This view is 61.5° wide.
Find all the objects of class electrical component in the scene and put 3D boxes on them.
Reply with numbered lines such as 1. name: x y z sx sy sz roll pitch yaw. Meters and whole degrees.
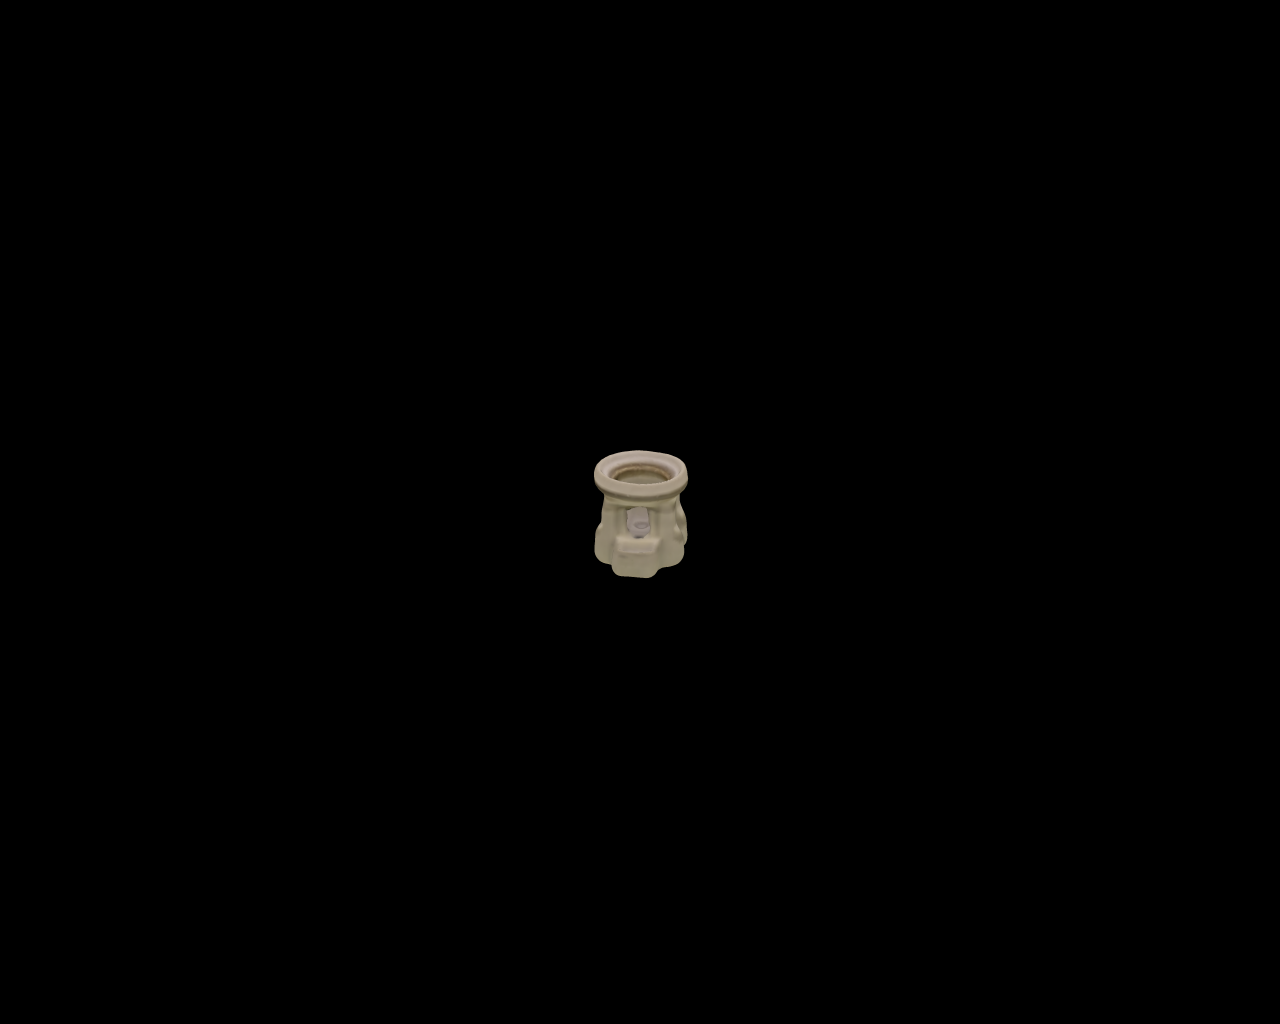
1. electrical component: 0.001 -0.003 0.650 0.058 0.056 0.078 3 26 7
